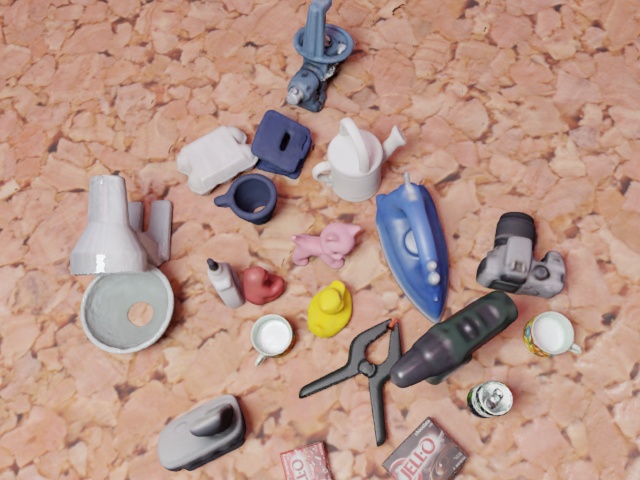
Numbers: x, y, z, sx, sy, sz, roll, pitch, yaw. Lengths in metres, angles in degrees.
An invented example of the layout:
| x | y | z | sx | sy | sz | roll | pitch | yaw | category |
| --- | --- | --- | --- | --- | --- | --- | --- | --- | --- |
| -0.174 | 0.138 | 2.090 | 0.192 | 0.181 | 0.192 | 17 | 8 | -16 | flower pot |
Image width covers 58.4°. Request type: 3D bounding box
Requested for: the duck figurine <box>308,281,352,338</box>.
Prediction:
| x | y | z | sx | sy | sz | roll | pitch | yaw | category |
| --- | --- | --- | --- | --- | --- | --- | --- | --- | --- |
| 0.016 | 0.118 | 1.006 | 0.077 | 0.086 | 0.105 | 25 | 74 | 12 | duck figurine |

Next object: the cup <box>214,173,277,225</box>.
| x | y | z | sx | sy | sz | roll | pitch | yaw | category |
| --- | --- | --- | --- | --- | --- | --- | --- | --- | --- |
| -0.133 | -0.064 | 1.074 | 0.117 | 0.095 | 0.091 | -7 | 70 | 1 | cup |

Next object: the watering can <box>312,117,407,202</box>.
| x | y | z | sx | sy | sz | roll | pitch | yaw | category |
| --- | --- | --- | --- | --- | --- | --- | --- | --- | --- |
| 0.070 | -0.157 | 1.043 | 0.173 | 0.194 | 0.100 | -42 | 73 | -11 | watering can |

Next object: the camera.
| x | y | z | sx | sy | sz | roll | pitch | yaw | category |
| --- | --- | --- | --- | --- | --- | --- | --- | --- | --- |
| 0.360 | 0.021 | 1.013 | 0.143 | 0.101 | 0.137 | 11 | 71 | 7 | camera |

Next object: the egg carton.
| x | y | z | sx | sy | sz | roll | pitch | yaw | category |
| --- | --- | --- | --- | --- | --- | --- | --- | --- | --- |
| -0.202 | -0.157 | 1.125 | 0.150 | 0.069 | 0.107 | -32 | 72 | -8 | egg carton |

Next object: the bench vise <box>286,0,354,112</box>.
| x | y | z | sx | sy | sz | roll | pitch | yaw | category |
| --- | --- | --- | --- | --- | --- | --- | --- | --- | --- |
| 0.001 | -0.363 | 1.107 | 0.121 | 0.220 | 0.207 | 6 | 71 | 6 | bench vise |

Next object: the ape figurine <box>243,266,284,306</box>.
| x | y | z | sx | sy | sz | roll | pitch | yaw | category |
| --- | --- | --- | --- | --- | --- | --- | --- | --- | --- |
| -0.108 | 0.075 | 1.025 | 0.077 | 0.092 | 0.076 | 41 | 78 | 16 | ape figurine |

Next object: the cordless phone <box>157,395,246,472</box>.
| x | y | z | sx | sy | sz | roll | pitch | yaw | category |
| --- | --- | --- | --- | --- | --- | --- | --- | --- | --- |
| -0.197 | 0.302 | 0.899 | 0.147 | 0.185 | 0.094 | -29 | 71 | -7 | cordless phone |

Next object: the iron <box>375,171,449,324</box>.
| x | y | z | sx | sy | sz | roll | pitch | yaw | category |
| --- | --- | --- | --- | --- | --- | --- | --- | --- | --- |
| 0.177 | 0.010 | 1.006 | 0.118 | 0.141 | 0.258 | -14 | 70 | -2 | iron |

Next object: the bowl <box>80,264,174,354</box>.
| x | y | z | sx | sy | sz | roll | pitch | yaw | category |
| --- | --- | --- | --- | --- | --- | --- | --- | --- | --- |
| -0.334 | 0.126 | 1.028 | 0.167 | 0.075 | 0.167 | -1 | 70 | 3 | bowl |

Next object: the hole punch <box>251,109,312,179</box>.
| x | y | z | sx | sy | sz | roll | pitch | yaw | category |
| --- | --- | --- | --- | --- | --- | --- | --- | --- | --- |
| -0.072 | -0.188 | 1.117 | 0.101 | 0.091 | 0.109 | 16 | 72 | 9 | hole punch |

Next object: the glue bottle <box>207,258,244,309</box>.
| x | y | z | sx | sy | sz | roll | pitch | yaw | category |
| --- | --- | --- | --- | --- | --- | --- | --- | --- | --- |
| -0.169 | 0.064 | 0.989 | 0.037 | 0.173 | 0.078 | -23 | 70 | -5 | glue bottle |

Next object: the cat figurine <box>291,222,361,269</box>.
| x | y | z | sx | sy | sz | roll | pitch | yaw | category |
| --- | --- | --- | --- | --- | --- | --- | --- | --- | --- |
| 0.009 | 0.004 | 1.030 | 0.127 | 0.118 | 0.067 | 3 | 70 | 4 | cat figurine |

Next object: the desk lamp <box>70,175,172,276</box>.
| x | y | z | sx | sy | sz | roll | pitch | yaw | category |
| --- | --- | --- | --- | --- | --- | --- | --- | --- | --- |
| -0.347 | -0.011 | 1.004 | 0.118 | 0.213 | 0.203 | -3 | 70 | 2 | desk lamp |

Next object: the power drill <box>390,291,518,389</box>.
| x | y | z | sx | sy | sz | roll | pitch | yaw | category |
| --- | --- | --- | --- | --- | --- | --- | --- | --- | --- |
| 0.203 | 0.172 | 0.911 | 0.230 | 0.208 | 0.075 | -34 | 72 | -9 | power drill |
